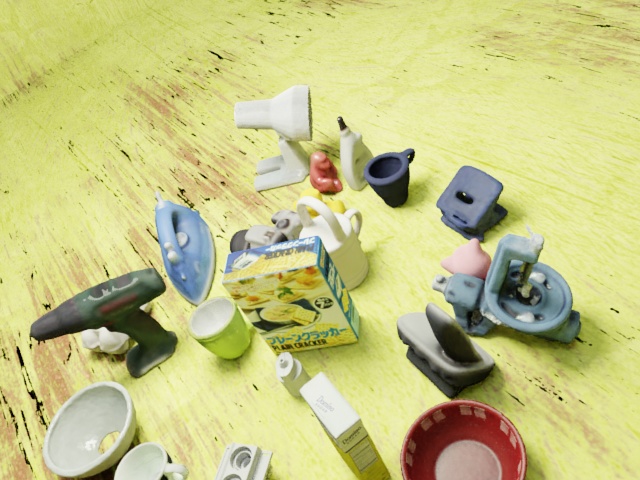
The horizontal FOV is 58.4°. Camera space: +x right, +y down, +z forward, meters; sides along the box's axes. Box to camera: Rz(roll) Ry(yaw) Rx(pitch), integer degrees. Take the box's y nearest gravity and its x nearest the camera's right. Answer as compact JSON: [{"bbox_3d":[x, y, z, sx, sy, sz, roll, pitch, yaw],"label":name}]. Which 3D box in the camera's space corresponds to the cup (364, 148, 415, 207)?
[{"bbox_3d":[0.151,-0.122,1.143,0.118,0.095,0.091,-40,44,-13],"label":"cup"}]

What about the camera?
[{"bbox_3d":[-0.108,0.000,1.147,0.136,0.101,0.143,12,55,34],"label":"camera"}]

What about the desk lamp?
[{"bbox_3d":[-0.088,-0.230,1.275,0.203,0.214,0.118,-13,45,15],"label":"desk lamp"}]

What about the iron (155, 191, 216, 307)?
[{"bbox_3d":[-0.297,0.010,1.198,0.118,0.142,0.257,-27,43,0],"label":"iron"}]

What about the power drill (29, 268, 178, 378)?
[{"bbox_3d":[-0.365,0.157,1.041,0.230,0.209,0.075,-35,44,-9],"label":"power drill"}]

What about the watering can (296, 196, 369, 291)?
[{"bbox_3d":[0.011,0.004,1.017,0.100,0.195,0.173,4,51,29],"label":"watering can"}]

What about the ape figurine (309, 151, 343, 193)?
[{"bbox_3d":[0.007,-0.151,1.243,0.076,0.092,0.078,5,52,30],"label":"ape figurine"}]

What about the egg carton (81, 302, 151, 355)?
[{"bbox_3d":[-0.411,0.161,1.162,0.107,0.070,0.150,-1,49,25],"label":"egg carton"}]

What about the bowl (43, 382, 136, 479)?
[{"bbox_3d":[-0.377,0.332,0.977,0.167,0.075,0.167,-13,45,14],"label":"bowl"}]

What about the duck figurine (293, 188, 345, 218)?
[{"bbox_3d":[-0.005,-0.069,1.175,0.104,0.086,0.077,-14,45,14],"label":"duck figurine"}]

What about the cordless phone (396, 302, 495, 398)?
[{"bbox_3d":[0.169,0.129,0.828,0.094,0.185,0.147,-41,45,-14],"label":"cordless phone"}]

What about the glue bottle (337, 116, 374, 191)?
[{"bbox_3d":[0.068,-0.187,1.189,0.037,0.174,0.078,25,63,40],"label":"glue bottle"}]

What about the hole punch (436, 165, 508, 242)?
[{"bbox_3d":[0.272,-0.067,1.035,0.101,0.091,0.108,-38,44,-12],"label":"hole punch"}]

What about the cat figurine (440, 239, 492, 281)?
[{"bbox_3d":[0.263,0.048,0.910,0.127,0.118,0.067,10,54,33],"label":"cat figurine"}]

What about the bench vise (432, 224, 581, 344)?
[{"bbox_3d":[0.256,0.071,0.816,0.207,0.220,0.121,-8,46,20],"label":"bench vise"}]
